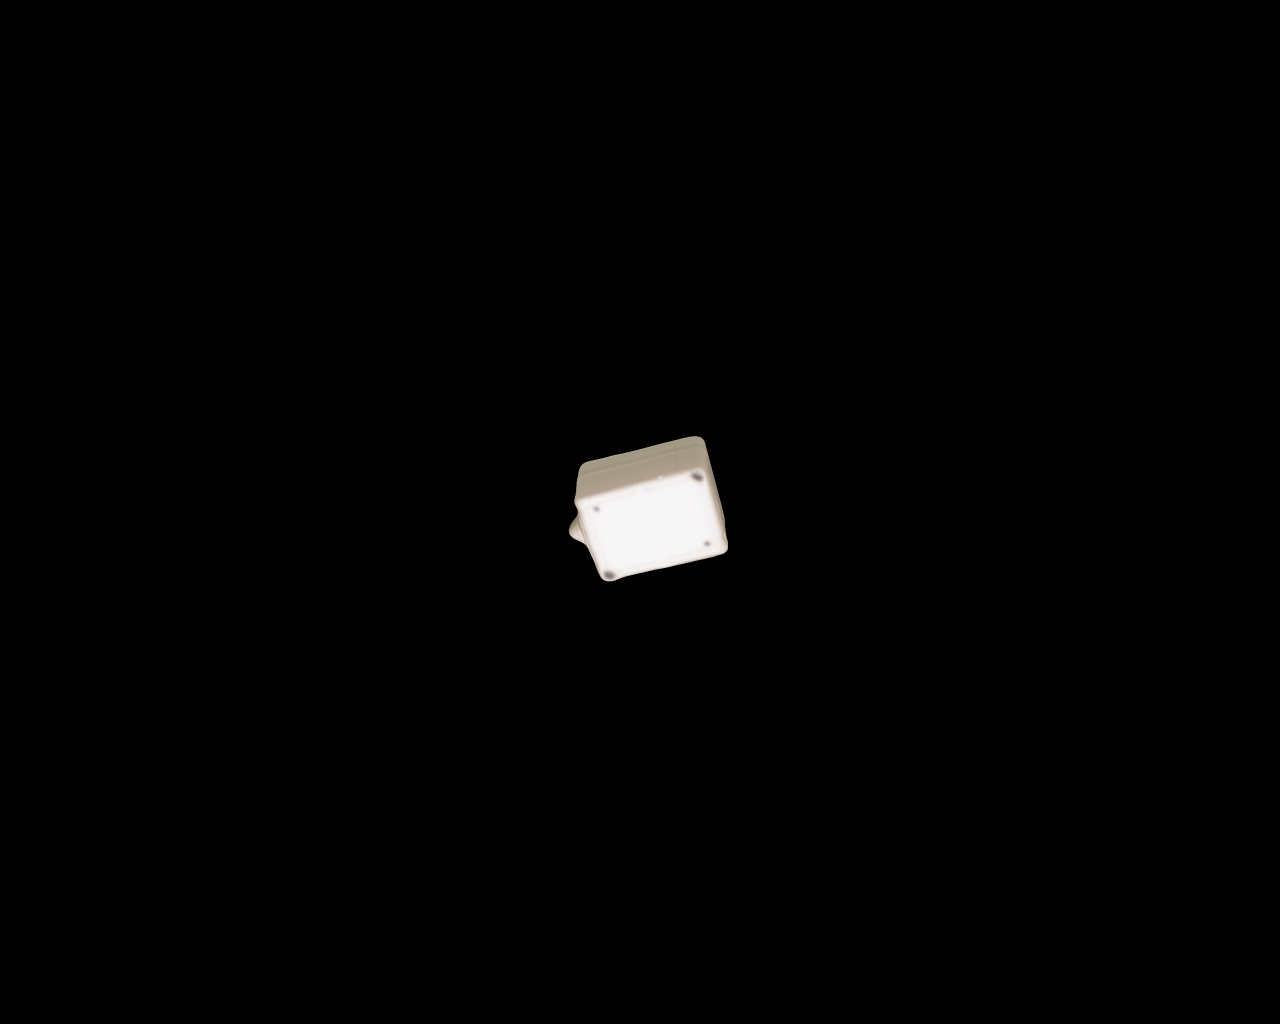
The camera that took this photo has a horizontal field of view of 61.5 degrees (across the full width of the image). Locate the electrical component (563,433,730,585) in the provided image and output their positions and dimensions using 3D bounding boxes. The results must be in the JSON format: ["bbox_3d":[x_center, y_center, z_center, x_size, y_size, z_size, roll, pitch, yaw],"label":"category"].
[{"bbox_3d":[0.001,-0.003,0.650,0.096,0.061,0.061,-14,26,7],"label":"electrical component"}]
